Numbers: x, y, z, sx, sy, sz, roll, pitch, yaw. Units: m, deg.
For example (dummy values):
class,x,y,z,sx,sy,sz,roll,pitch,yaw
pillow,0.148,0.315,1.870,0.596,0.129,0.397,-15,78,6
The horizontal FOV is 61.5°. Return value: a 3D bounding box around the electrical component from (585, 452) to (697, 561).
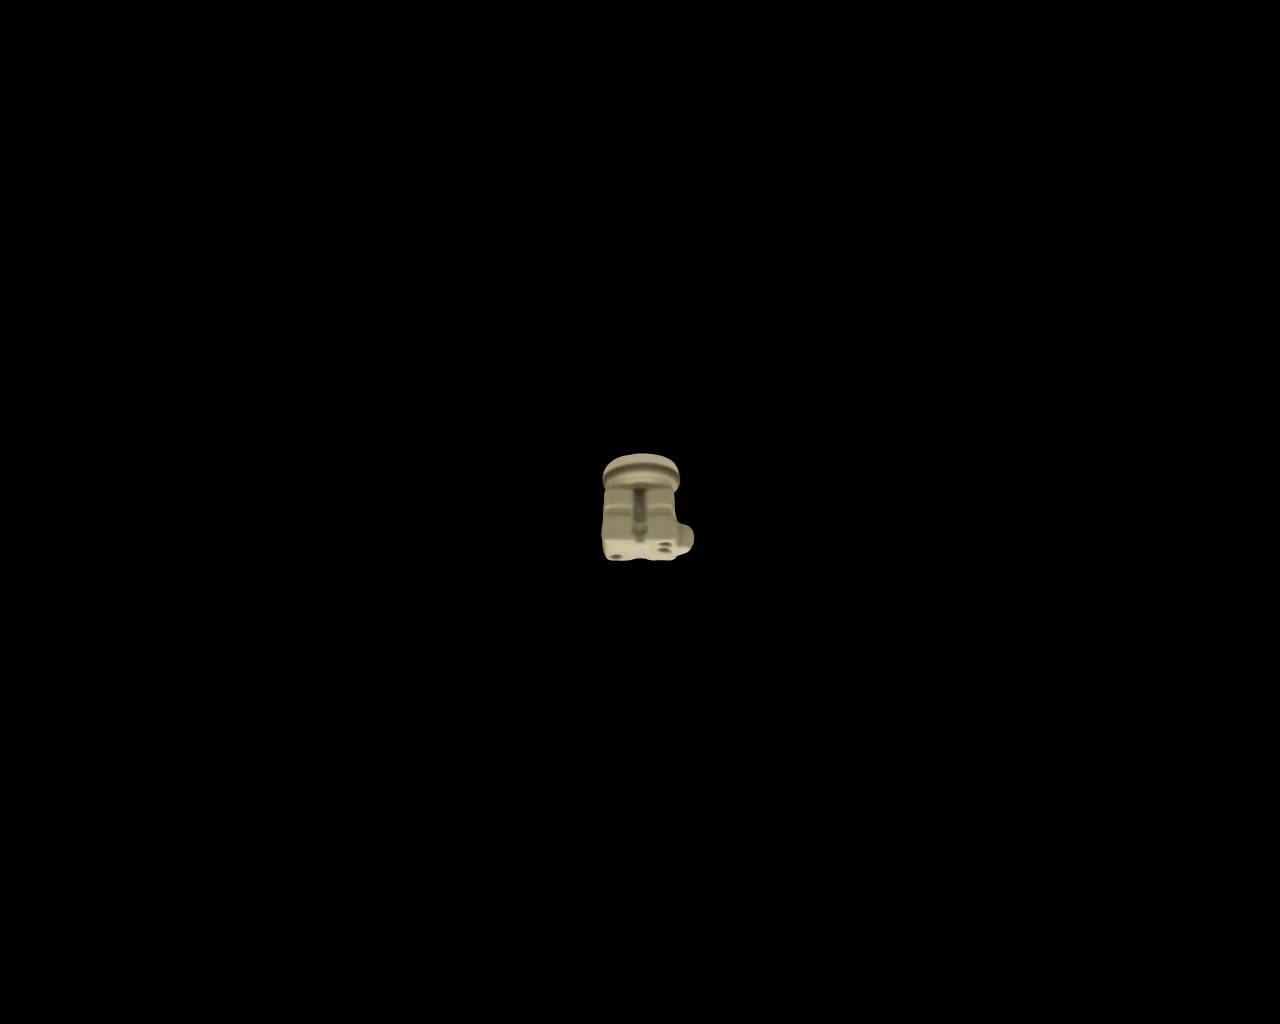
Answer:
class,x,y,z,sx,sy,sz,roll,pitch,yaw
electrical component,0.001,-0.003,0.650,0.066,0.055,0.048,0,-24,0
